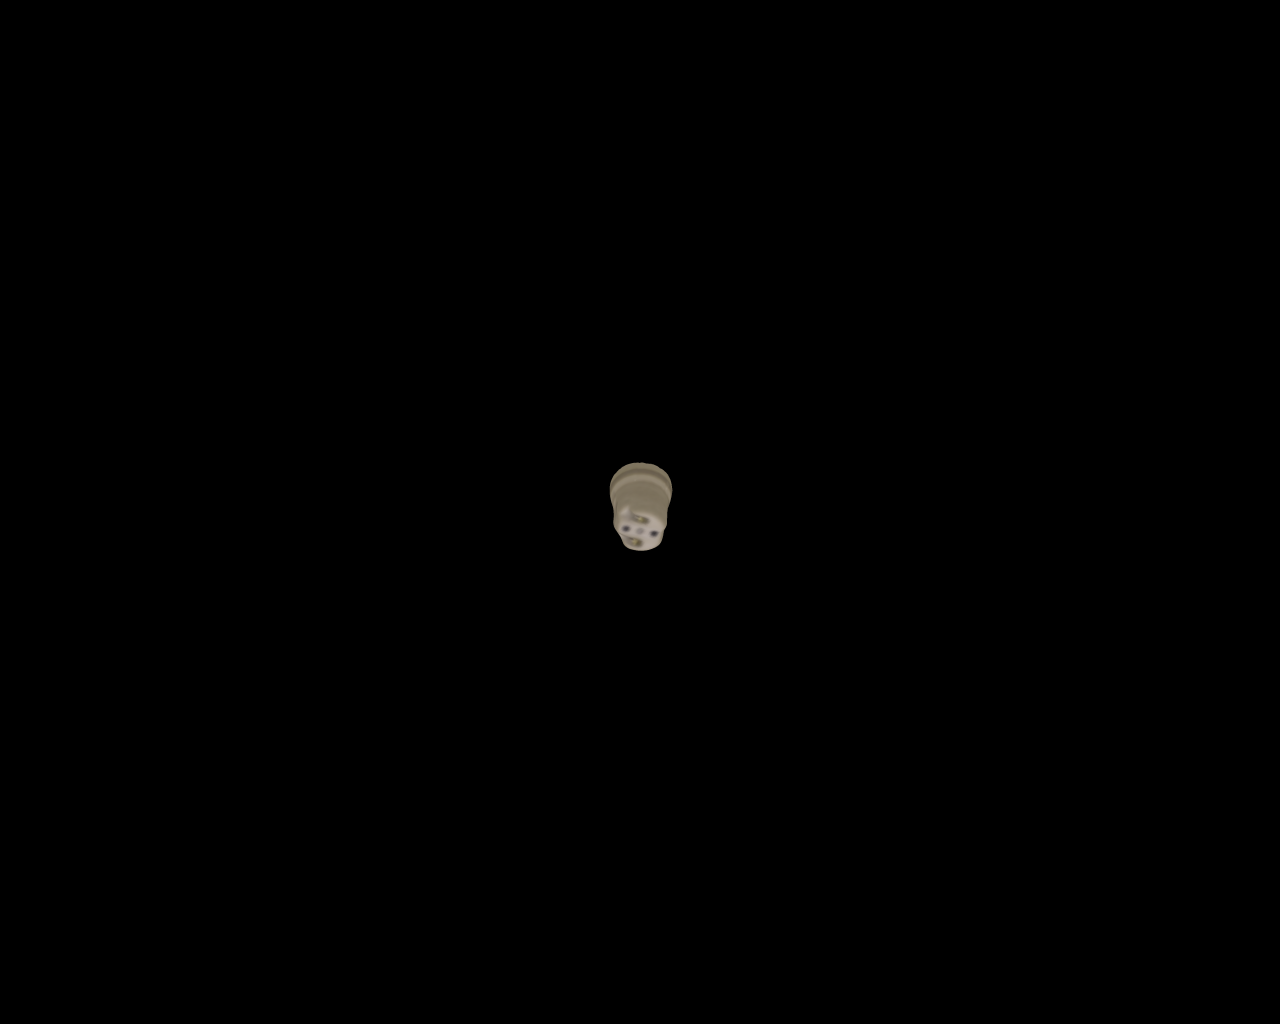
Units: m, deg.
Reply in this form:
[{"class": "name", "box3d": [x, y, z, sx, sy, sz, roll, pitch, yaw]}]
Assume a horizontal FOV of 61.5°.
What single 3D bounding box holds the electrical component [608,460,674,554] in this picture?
[{"class": "electrical component", "box3d": [0.001, -0.003, 0.650, 0.040, 0.040, 0.046, 0, 40, 0]}]
